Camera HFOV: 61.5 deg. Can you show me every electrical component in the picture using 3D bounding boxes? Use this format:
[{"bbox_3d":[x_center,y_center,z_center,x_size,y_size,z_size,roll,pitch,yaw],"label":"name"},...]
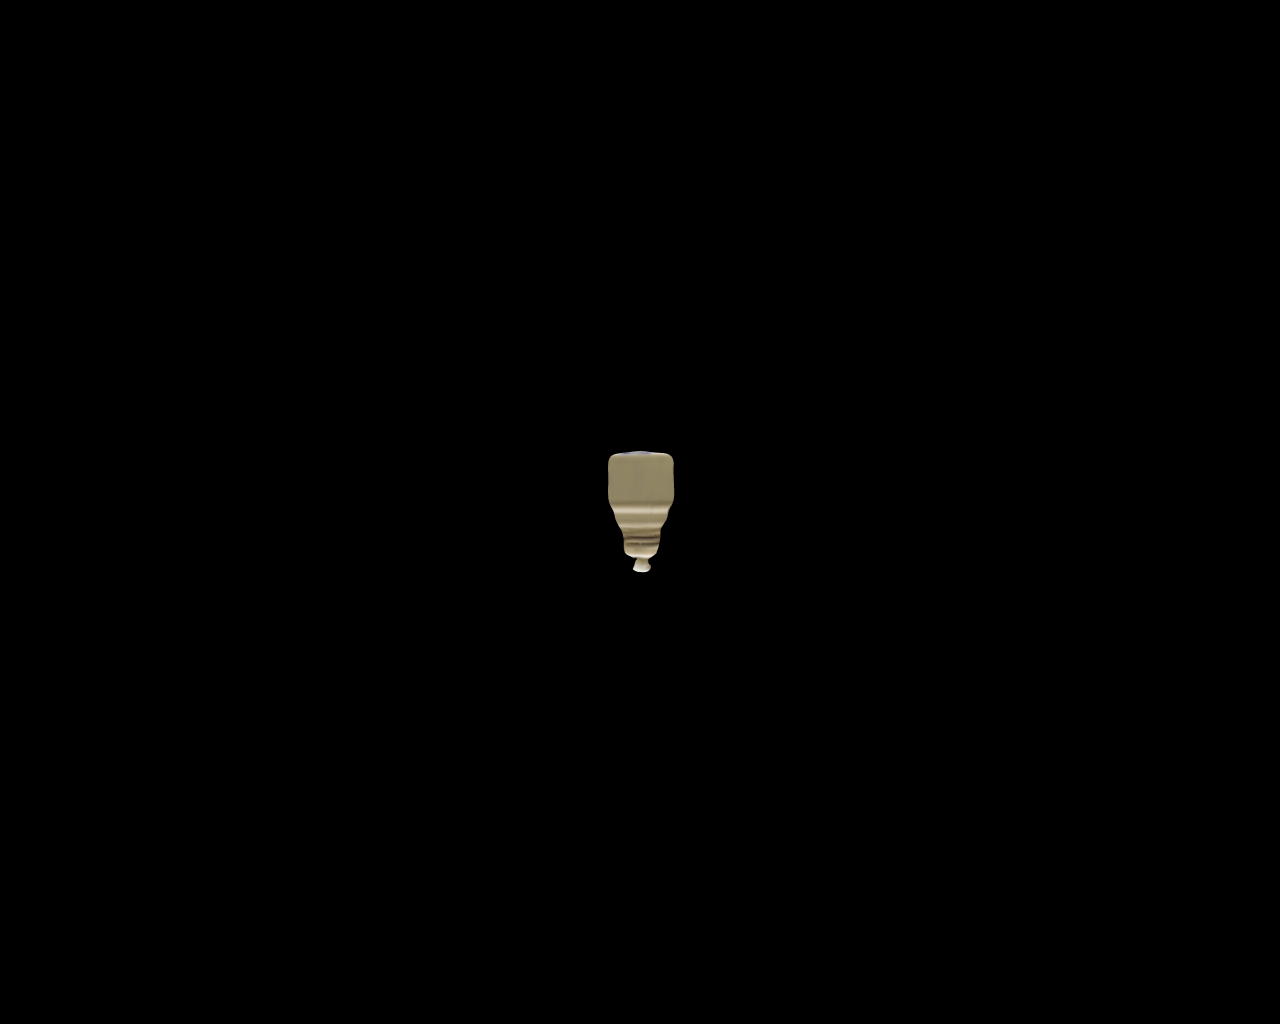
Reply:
[{"bbox_3d":[0.001,-0.003,0.650,0.040,0.078,0.040,0,0,0],"label":"electrical component"}]
